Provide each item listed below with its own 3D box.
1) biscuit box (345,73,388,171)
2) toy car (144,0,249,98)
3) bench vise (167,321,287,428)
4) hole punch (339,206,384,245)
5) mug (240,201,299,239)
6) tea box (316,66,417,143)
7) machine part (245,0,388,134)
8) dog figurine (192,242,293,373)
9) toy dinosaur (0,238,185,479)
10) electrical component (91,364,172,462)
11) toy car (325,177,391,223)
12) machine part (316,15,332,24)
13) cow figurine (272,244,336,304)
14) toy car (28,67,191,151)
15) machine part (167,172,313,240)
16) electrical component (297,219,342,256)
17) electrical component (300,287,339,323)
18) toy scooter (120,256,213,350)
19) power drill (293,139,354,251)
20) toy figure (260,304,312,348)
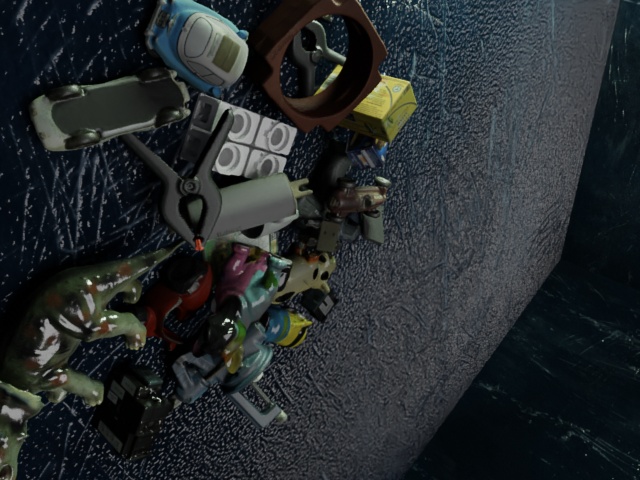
[{"bbox_3d":[0.104,-0.237,1.071,0.062,0.059,0.203,46,46,-45],"label":"biscuit box"},{"bbox_3d":[-0.154,-0.266,0.743,0.161,0.103,0.109,23,93,-58],"label":"toy car"},{"bbox_3d":[-0.160,0.272,1.005,0.223,0.129,0.240,-44,106,-18],"label":"bench vise"},{"bbox_3d":[0.090,-0.047,1.258,0.142,0.092,0.115,18,69,-54],"label":"hole punch"},{"bbox_3d":[-0.084,-0.054,0.983,0.107,0.110,0.080,-24,110,-47],"label":"mug"},{"bbox_3d":[0.082,-0.257,1.005,0.098,0.170,0.068,-52,145,-12],"label":"tea box"},{"bbox_3d":[-0.005,-0.295,0.884,0.201,0.087,0.200,-43,138,7],"label":"machine part"},{"bbox_3d":[-0.141,0.118,0.953,0.191,0.108,0.219,36,78,-85],"label":"dog figurine"},{"bbox_3d":[-0.356,0.123,0.740,0.404,0.131,0.192,-62,148,-12],"label":"toy dinosaur"},{"bbox_3d":[-0.313,0.280,0.899,0.058,0.115,0.134,10,106,-58],"label":"electrical component"},{"bbox_3d":[0.086,-0.083,1.110,0.202,0.053,0.089,-7,119,-51],"label":"toy car"},{"bbox_3d":[-0.014,-0.411,0.890,0.139,0.039,0.084,-8,127,-53],"label":"machine part"},{"bbox_3d":[-0.040,0.077,1.153,0.195,0.086,0.127,-25,133,-38],"label":"cow figurine"},{"bbox_3d":[-0.260,-0.168,0.685,0.202,0.056,0.073,-26,103,-34],"label":"toy car"},{"bbox_3d":[-0.129,-0.054,0.881,0.243,0.079,0.079,-17,132,-12],"label":"machine part"},{"bbox_3d":[-0.001,-0.004,1.081,0.102,0.045,0.078,2,97,-43],"label":"electrical component"},{"bbox_3d":[-0.006,0.136,1.275,0.075,0.048,0.119,-51,147,-19],"label":"electrical component"},{"bbox_3d":[-0.247,0.120,0.913,0.184,0.075,0.135,-44,142,-21],"label":"toy scooter"},{"bbox_3d":[0.022,-0.096,1.133,0.207,0.086,0.231,-54,144,1],"label":"power drill"},{"bbox_3d":[-0.094,0.187,1.163,0.089,0.082,0.180,-54,152,8],"label":"toy figure"}]
